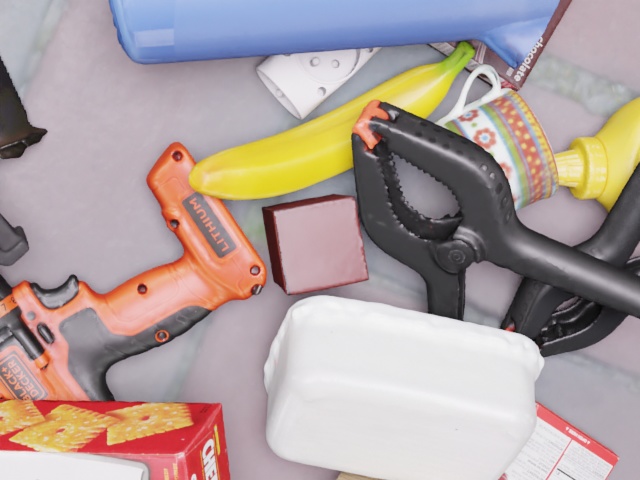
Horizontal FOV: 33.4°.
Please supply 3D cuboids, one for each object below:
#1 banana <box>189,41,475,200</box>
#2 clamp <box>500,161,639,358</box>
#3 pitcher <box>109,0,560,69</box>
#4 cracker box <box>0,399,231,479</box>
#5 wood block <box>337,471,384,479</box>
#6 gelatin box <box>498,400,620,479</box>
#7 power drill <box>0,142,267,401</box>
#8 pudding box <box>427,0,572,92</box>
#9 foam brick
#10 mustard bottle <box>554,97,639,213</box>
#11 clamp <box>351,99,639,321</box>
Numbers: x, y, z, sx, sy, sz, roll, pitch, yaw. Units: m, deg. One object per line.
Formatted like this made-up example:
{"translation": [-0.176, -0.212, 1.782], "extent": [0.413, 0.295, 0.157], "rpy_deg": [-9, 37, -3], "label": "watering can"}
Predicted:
{"translation": [0.006, -0.067, 0.660], "extent": [0.197, 0.070, 0.037], "rpy_deg": [-29, 63, -17], "label": "banana"}
{"translation": [0.184, 0.015, 0.684], "extent": [0.171, 0.039, 0.120], "rpy_deg": [-33, 121, 10], "label": "clamp"}
{"translation": [0.003, -0.176, 0.593], "extent": [0.242, 0.149, 0.145], "rpy_deg": [-8, 135, -4], "label": "pitcher"}
{"translation": [-0.154, 0.177, 0.608], "extent": [0.214, 0.072, 0.164], "rpy_deg": [-2, 106, 16], "label": "cracker box"}
{"translation": [0.040, 0.260, 0.672], "extent": [0.090, 0.090, 0.206], "rpy_deg": [7, 93, 11], "label": "wood block"}
{"translation": [0.147, 0.162, 0.723], "extent": [0.073, 0.030, 0.089], "rpy_deg": [33, 89, -11], "label": "gelatin box"}
{"translation": [-0.142, 0.022, 0.655], "extent": [0.187, 0.057, 0.184], "rpy_deg": [-35, 99, -3], "label": "power drill"}
{"translation": [0.115, -0.165, 0.688], "extent": [0.090, 0.039, 0.113], "rpy_deg": [30, 89, -10], "label": "pudding box"}
{"translation": [-0.004, 0.001, 0.663], "extent": [0.051, 0.078, 0.053], "rpy_deg": [-10, 96, -7], "label": "foam brick"}
{"translation": [0.242, -0.050, 0.707], "extent": [0.191, 0.058, 0.096], "rpy_deg": [-3, 109, -9], "label": "mustard bottle"}
{"translation": [0.097, 0.000, 0.642], "extent": [0.165, 0.036, 0.210], "rpy_deg": [-21, 114, 30], "label": "clamp"}
